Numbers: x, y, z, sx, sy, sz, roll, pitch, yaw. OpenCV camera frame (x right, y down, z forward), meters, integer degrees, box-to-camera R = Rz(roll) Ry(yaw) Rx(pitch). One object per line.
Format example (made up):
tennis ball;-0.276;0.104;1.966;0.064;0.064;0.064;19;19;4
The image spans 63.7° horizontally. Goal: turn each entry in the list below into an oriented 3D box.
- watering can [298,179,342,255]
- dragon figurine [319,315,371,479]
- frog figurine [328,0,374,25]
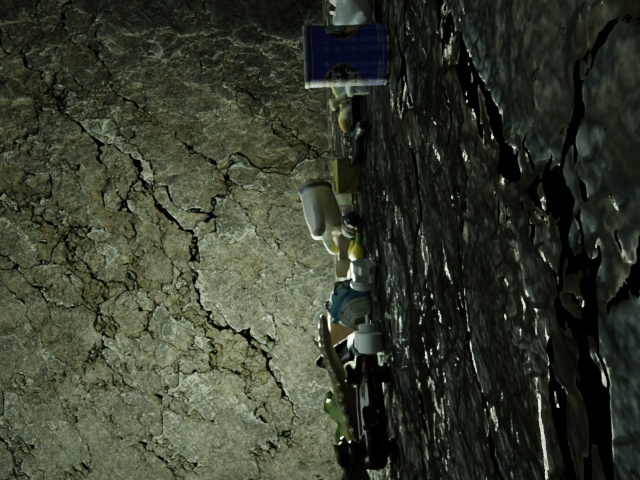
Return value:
watering can;0.004;-0.074;1.467;0.104;0.227;0.345;-19;-12;6
dragon figurine;0.059;0.379;1.043;0.122;0.406;0.246;-19;14;6
frog figurine;0.058;-0.450;0.936;0.122;0.163;0.135;-35;-37;5
